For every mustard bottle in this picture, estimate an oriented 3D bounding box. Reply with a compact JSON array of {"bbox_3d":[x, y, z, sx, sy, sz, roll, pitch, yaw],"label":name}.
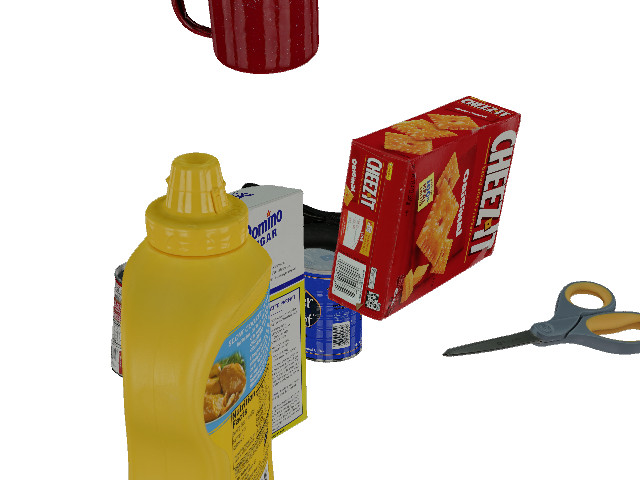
[{"bbox_3d":[-0.050,0.055,0.454,0.058,0.192,0.096,9,26,16],"label":"mustard bottle"}]

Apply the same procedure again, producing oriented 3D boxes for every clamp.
[{"bbox_3d":[0.009,-0.008,1.208,0.210,0.036,0.164,15,21,-7],"label":"clamp"}]

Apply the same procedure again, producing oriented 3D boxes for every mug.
[{"bbox_3d":[-0.055,-0.178,0.801,0.117,0.081,0.093,2,35,5],"label":"mug"}]

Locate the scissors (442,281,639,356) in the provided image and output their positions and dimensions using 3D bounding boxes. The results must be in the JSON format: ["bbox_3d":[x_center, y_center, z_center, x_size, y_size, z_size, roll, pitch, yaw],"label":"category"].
[{"bbox_3d":[0.180,0.064,0.868,0.201,0.016,0.096,2,32,-16],"label":"scissors"}]

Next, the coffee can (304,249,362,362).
[{"bbox_3d":[0.010,0.088,1.517,0.103,0.140,0.103,0,20,0],"label":"coffee can"}]

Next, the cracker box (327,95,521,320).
[{"bbox_3d":[0.104,-0.035,1.027,0.072,0.164,0.213,25,30,30],"label":"cracker box"}]

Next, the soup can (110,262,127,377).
[{"bbox_3d":[-0.169,0.079,1.042,0.068,0.102,0.068,6,20,-3],"label":"soup can"}]

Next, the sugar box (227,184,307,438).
[{"bbox_3d":[-0.053,0.056,0.739,0.048,0.176,0.093,10,20,36],"label":"sugar box"}]
